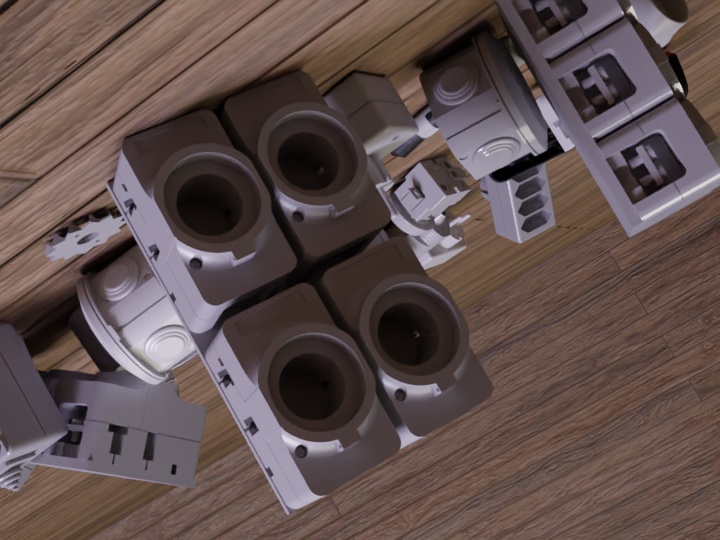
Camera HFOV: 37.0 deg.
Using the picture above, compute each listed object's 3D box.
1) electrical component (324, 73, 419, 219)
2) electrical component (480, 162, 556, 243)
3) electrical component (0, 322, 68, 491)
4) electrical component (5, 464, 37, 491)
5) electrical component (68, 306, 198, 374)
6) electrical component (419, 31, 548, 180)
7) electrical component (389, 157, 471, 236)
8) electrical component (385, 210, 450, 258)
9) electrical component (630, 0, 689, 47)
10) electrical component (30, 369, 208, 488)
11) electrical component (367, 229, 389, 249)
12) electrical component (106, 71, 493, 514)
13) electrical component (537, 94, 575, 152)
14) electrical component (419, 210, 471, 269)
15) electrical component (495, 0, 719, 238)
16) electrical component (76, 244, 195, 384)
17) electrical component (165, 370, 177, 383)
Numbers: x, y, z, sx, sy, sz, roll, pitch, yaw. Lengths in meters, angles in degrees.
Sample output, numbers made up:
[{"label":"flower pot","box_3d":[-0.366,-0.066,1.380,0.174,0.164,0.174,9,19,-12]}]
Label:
[{"label":"electrical component","box_3d":[-0.006,-0.057,0.613,0.083,0.075,0.047,-34,171,24]},{"label":"electrical component","box_3d":[0.141,-0.080,1.033,0.047,0.083,0.076,-27,-151,-22]},{"label":"electrical component","box_3d":[-0.222,0.087,0.644,0.062,0.096,0.061,-36,170,24]},{"label":"electrical component","box_3d":[-0.265,0.115,0.806,0.076,0.066,0.047,-58,179,-16]},{"label":"electrical component","box_3d":[-0.143,0.039,0.760,0.108,0.060,0.108,-30,172,-5]},{"label":"electrical component","box_3d":[0.075,-0.098,0.644,0.051,0.080,0.080,-27,173,17]},{"label":"electrical component","box_3d":[0.054,-0.062,0.907,0.055,0.048,0.066,-45,165,33]},{"label":"electrical component","box_3d":[0.057,-0.038,1.062,0.043,0.043,0.081,-22,168,-45]},{"label":"electrical component","box_3d":[0.194,-0.169,0.751,0.079,0.043,0.077,-23,169,-43]},{"label":"electrical component","box_3d":[-0.186,0.102,0.717,0.150,0.061,0.089,-2,163,39]},{"label":"electrical component","box_3d":[0.000,0.000,1.024,0.096,0.061,0.061,-25,170,-34]},{"label":"electrical component","box_3d":[-0.029,0.007,0.521,0.105,0.186,0.060,-27,171,-24]},{"label":"electrical component","box_3d":[0.180,-0.141,0.829,0.050,0.055,0.089,-27,171,-23]},{"label":"electrical component","box_3d":[0.084,-0.039,1.139,0.076,0.047,0.083,-35,170,33]},{"label":"electrical component","box_3d":[0.143,-0.100,0.609,0.062,0.150,0.089,-30,172,10]},{"label":"electrical component","box_3d":[-0.132,0.026,0.661,0.051,0.080,0.080,-36,171,3]},{"label":"electrical component","box_3d":[-0.183,0.095,0.951,0.048,0.062,0.048,-30,172,-5]}]
